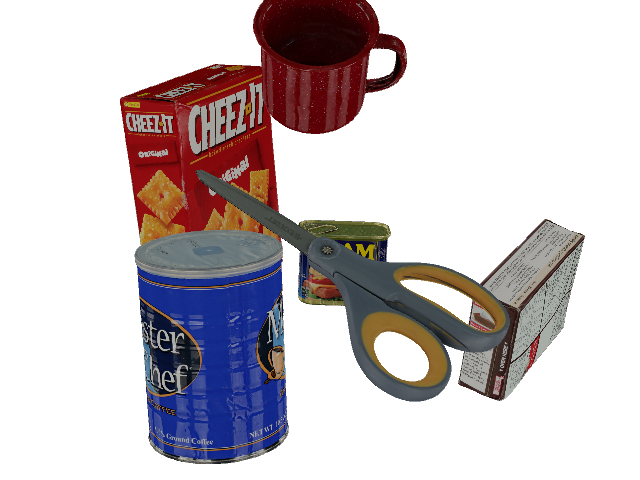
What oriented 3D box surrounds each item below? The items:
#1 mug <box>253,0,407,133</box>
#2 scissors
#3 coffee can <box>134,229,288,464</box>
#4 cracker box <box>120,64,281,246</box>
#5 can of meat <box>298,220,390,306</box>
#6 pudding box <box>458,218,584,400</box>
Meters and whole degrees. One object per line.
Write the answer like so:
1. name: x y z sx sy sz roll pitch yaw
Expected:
1. mug: 0.008 -0.137 0.818 0.117 0.093 0.081 -1 -34 -3
2. scissors: 0.003 0.025 0.585 0.202 0.096 0.016 20 -40 10
3. coffee can: -0.076 0.072 0.758 0.103 0.140 0.103 -1 15 0
4. cracker box: -0.107 -0.051 1.038 0.072 0.214 0.164 6 22 26
5. can of meat: 0.024 0.026 1.192 0.102 0.084 0.057 2 17 -2
6. pudding box: 0.147 0.050 0.775 0.039 0.090 0.113 23 40 26
